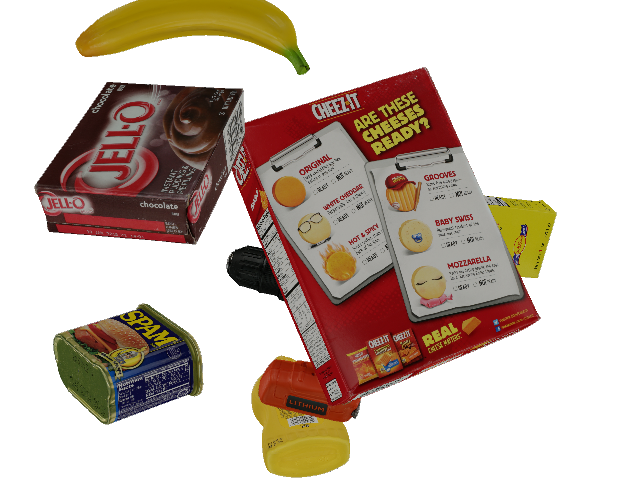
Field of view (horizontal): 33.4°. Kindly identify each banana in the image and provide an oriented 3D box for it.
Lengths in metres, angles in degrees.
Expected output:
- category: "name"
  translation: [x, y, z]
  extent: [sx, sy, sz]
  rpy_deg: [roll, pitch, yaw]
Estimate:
- category: "banana"
  translation: [-0.106, -0.182, 0.908]
  extent: [0.198, 0.069, 0.037]
  rpy_deg: [3, -33, -1]

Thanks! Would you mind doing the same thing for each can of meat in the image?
- category: "can of meat"
  translation: [-0.159, 0.100, 0.872]
  extent: [0.083, 0.057, 0.102]
  rpy_deg: [-17, 29, -35]

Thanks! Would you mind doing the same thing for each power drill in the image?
- category: "power drill"
  translation: [-0.011, 0.091, 1.053]
  extent: [0.184, 0.188, 0.057]
  rpy_deg: [14, 42, 1]

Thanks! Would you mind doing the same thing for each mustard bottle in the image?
- category: "mustard bottle"
  translation: [-0.031, 0.194, 1.248]
  extent: [0.096, 0.058, 0.192]
  rpy_deg: [-8, 29, -9]

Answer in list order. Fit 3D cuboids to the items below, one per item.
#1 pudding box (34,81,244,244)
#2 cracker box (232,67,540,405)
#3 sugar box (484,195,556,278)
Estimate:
- category: "pudding box"
  translation: [-0.100, -0.048, 0.619]
  extent: [0.090, 0.039, 0.113]
  rpy_deg: [5, 39, 12]
- category: "cracker box"
  translation: [0.043, -0.003, 0.805]
  extent: [0.164, 0.214, 0.072]
  rpy_deg: [-20, -11, -20]
- category: "sugar box"
  translation: [0.191, -0.007, 1.299]
  extent: [0.176, 0.093, 0.048]
  rpy_deg: [3, 22, -20]
